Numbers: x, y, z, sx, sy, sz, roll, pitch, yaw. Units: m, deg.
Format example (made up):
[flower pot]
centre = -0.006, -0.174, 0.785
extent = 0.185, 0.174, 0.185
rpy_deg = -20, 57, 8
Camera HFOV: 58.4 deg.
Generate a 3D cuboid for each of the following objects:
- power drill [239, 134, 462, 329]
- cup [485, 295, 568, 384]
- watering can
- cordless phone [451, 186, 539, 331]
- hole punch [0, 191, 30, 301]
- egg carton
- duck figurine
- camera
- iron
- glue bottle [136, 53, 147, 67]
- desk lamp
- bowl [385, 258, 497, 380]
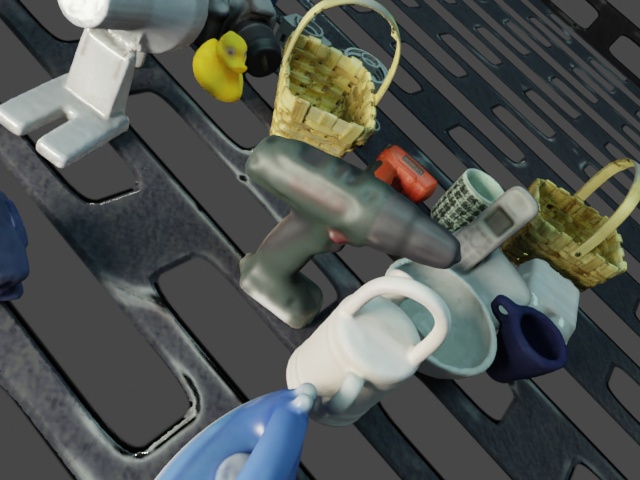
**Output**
[power drill]
centre = 0.006, 0.002, 0.616
extent = 0.229, 0.208, 0.076
rpy_deg = 37, 40, -1
[cup]
centre = 0.252, 0.138, 0.758
extent = 0.092, 0.095, 0.117
rpy_deg = -25, 70, -46
[watering can]
centre = 0.052, 0.096, 0.575
extent = 0.101, 0.193, 0.173
rpy_deg = 22, 43, -18
[cordless phone]
centre = 0.245, 0.028, 0.785
extent = 0.094, 0.185, 0.147
rpy_deg = -23, 69, -46
[hole punch]
centre = -0.304, -0.005, 0.487
extent = 0.101, 0.091, 0.108
rpy_deg = -9, 59, -41
[egg carton]
centre = 0.338, 0.096, 0.880
extent = 0.107, 0.069, 0.150
rpy_deg = 38, 40, 0
[duck figurine]
centre = -0.141, -0.271, 0.854
extent = 0.078, 0.086, 0.104
rpy_deg = -7, 58, -40
[camera]
centre = -0.122, -0.338, 0.918
extent = 0.144, 0.100, 0.136
rpy_deg = -3, 55, -38
[iron]
centre = -0.057, 0.188, 0.452
extent = 0.118, 0.141, 0.259
rpy_deg = 37, 40, -2
[glue bottle]
centre = -0.232, -0.321, 0.766
extent = 0.037, 0.173, 0.078
rpy_deg = 12, 47, -27
[desk lamp]
centre = -0.234, -0.217, 0.638
extent = 0.118, 0.213, 0.203
rpy_deg = 36, 41, -3
[bowl]
centre = 0.133, 0.107, 0.716
extent = 0.168, 0.074, 0.167
rpy_deg = 20, 44, -20
